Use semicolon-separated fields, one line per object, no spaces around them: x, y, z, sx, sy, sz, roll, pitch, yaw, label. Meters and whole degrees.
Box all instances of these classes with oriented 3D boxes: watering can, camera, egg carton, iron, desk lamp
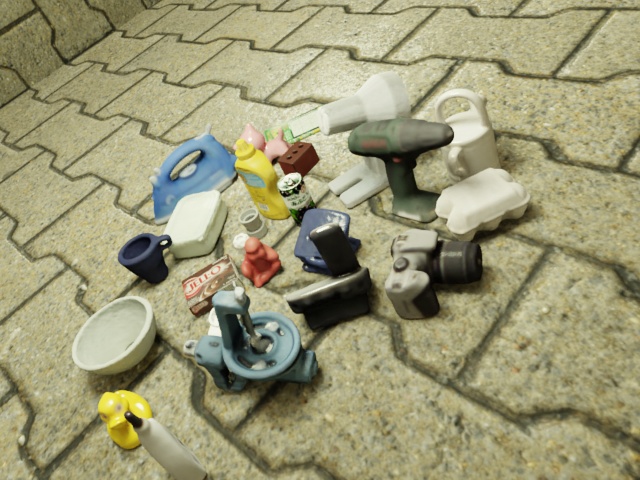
0.270;-0.201;1.064;0.100;0.195;0.173;-11;42;18;watering can
0.184;0.042;0.920;0.136;0.101;0.143;-2;46;27;camera
0.283;-0.063;1.005;0.150;0.070;0.107;-26;40;0;egg carton
-0.323;-0.161;1.382;0.259;0.142;0.118;-40;42;-16;iron
0.091;-0.207;1.151;0.203;0.214;0.117;-33;40;-7;desk lamp

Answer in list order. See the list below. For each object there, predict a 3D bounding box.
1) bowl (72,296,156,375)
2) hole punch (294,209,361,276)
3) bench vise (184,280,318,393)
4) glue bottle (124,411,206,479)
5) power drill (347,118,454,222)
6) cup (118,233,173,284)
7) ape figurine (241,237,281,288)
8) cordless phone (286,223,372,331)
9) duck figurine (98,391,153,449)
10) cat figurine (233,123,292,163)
-0.373;0.192;1.079;0.167;0.075;0.167;-15;41;14;bowl
0.010;0.004;1.063;0.108;0.091;0.101;7;50;34;hole punch
-0.130;0.159;0.870;0.207;0.220;0.121;-18;40;10;bench vise
-0.228;0.290;0.818;0.037;0.173;0.077;-41;42;-17;glue bottle
0.160;-0.134;1.039;0.228;0.209;0.076;18;57;40;power drill
-0.353;0.040;1.216;0.117;0.095;0.091;-26;40;1;cup
-0.119;0.033;1.100;0.077;0.092;0.076;-12;42;17;ape figurine
0.000;0.050;0.944;0.147;0.185;0.094;-23;40;5;cordless phone
-0.332;0.284;0.948;0.077;0.086;0.104;-31;40;-6;duck figurine
-0.137;-0.230;1.375;0.127;0.118;0.067;-16;41;13;cat figurine
